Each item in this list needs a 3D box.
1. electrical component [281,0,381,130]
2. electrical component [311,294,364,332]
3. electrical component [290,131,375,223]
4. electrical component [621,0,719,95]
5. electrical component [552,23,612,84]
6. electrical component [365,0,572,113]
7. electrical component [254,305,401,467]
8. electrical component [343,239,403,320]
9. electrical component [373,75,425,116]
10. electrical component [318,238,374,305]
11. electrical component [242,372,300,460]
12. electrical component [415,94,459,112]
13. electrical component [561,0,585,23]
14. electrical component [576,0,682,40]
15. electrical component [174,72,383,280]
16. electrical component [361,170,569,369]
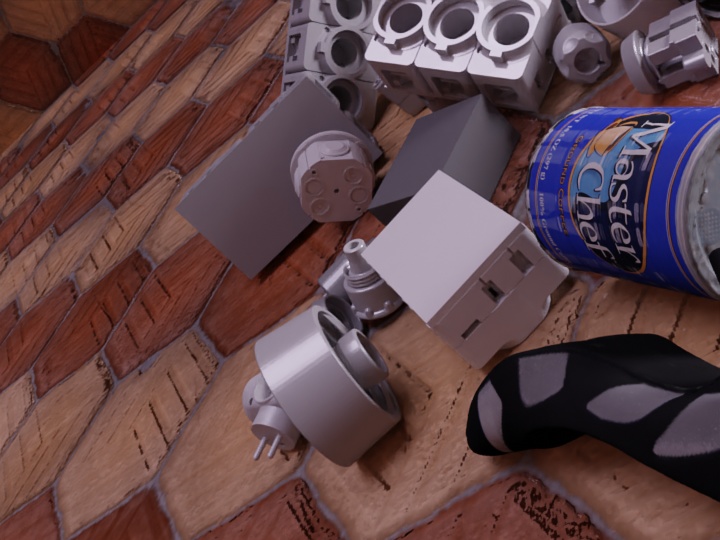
[{"bbox_3d":[-0.027,-0.228,1.142,0.062,0.089,0.150,10,94,61],"label":"electrical component"},{"bbox_3d":[-0.030,0.053,0.867,0.055,0.048,0.066,-46,23,25],"label":"electrical component"},{"bbox_3d":[-0.025,-0.087,1.022,0.080,0.080,0.051,-40,31,18],"label":"electrical component"},{"bbox_3d":[0.219,-0.153,0.760,0.055,0.048,0.066,-20,36,34],"label":"electrical component"},{"bbox_3d":[0.176,-0.178,0.867,0.043,0.043,0.062,-40,25,18],"label":"electrical component"},{"bbox_3d":[0.090,-0.198,0.918,0.150,0.062,0.089,14,74,31],"label":"electrical component"},{"bbox_3d":[-0.015,0.074,0.742,0.060,0.108,0.108,-38,26,8],"label":"electrical component"},{"bbox_3d":[0.007,0.005,0.848,0.048,0.062,0.048,-19,31,12],"label":"electrical component"},{"bbox_3d":[0.060,-0.202,1.082,0.096,0.061,0.061,-41,25,35],"label":"electrical component"},{"bbox_3d":[0.000,0.000,0.899,0.078,0.040,0.040,-46,24,4],"label":"electrical component"},{"bbox_3d":[-0.060,0.111,0.829,0.077,0.044,0.079,-17,39,48],"label":"electrical component"},{"bbox_3d":[0.095,-0.190,0.999,0.095,0.059,0.054,-49,25,-2],"label":"electrical component"},{"bbox_3d":[0.141,-0.270,0.983,0.060,0.105,0.186,-57,26,-17],"label":"electrical component"},{"bbox_3d":[0.219,-0.230,0.840,0.099,0.064,0.099,-21,65,55],"label":"electrical component"},{"bbox_3d":[-0.082,-0.097,1.086,0.186,0.105,0.060,-43,15,11],"label":"electrical component"},{"bbox_3d":[0.072,-0.002,0.758,0.089,0.062,0.150,-47,24,2],"label":"electrical component"}]
